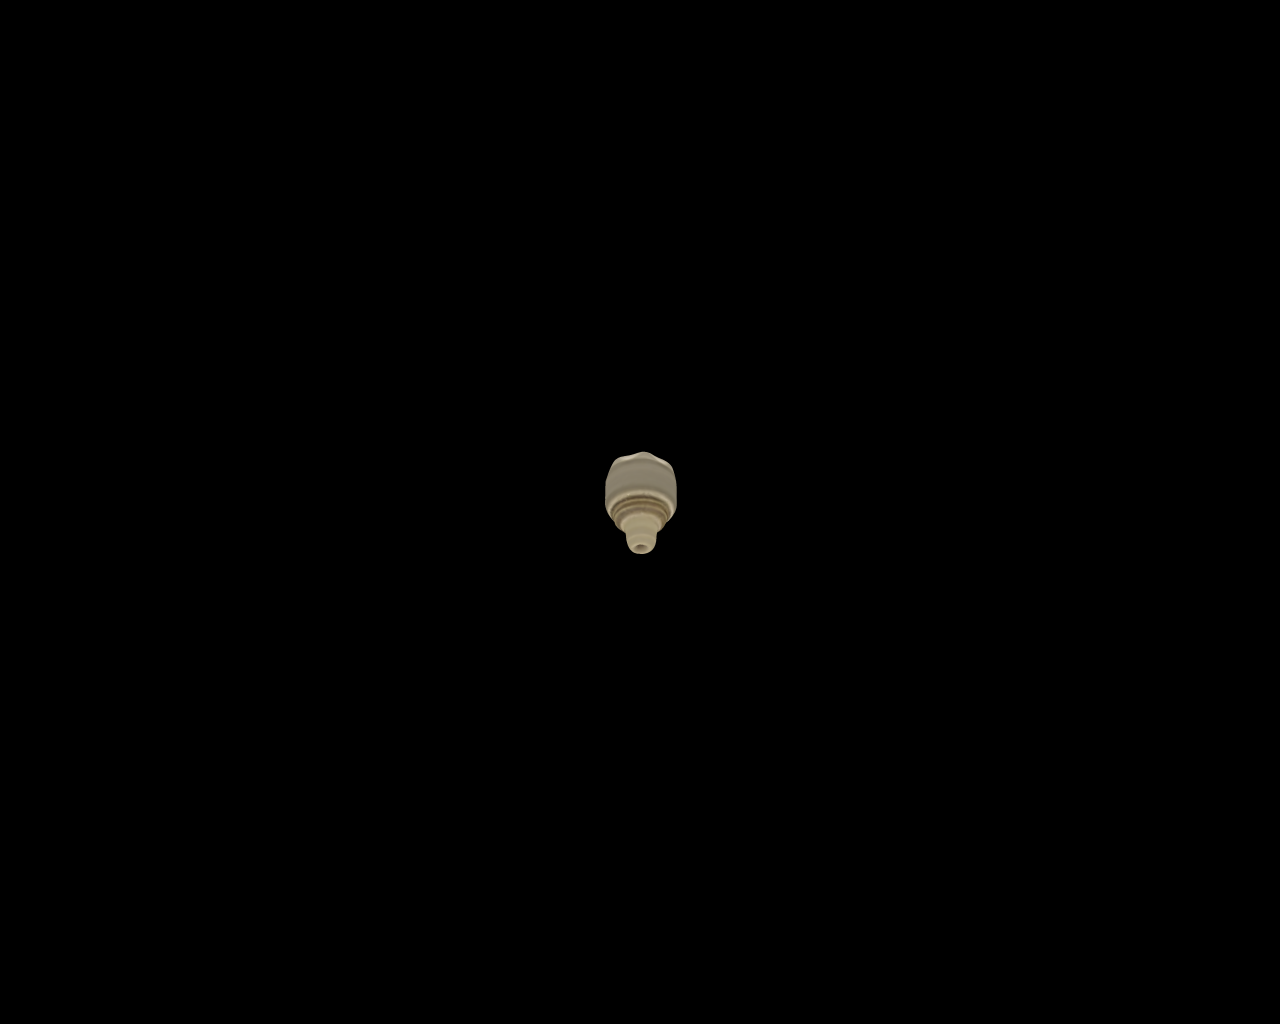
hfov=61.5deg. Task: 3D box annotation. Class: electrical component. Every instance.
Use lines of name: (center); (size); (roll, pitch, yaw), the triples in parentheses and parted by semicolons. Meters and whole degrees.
electrical component: (0.001, -0.003, 0.650); (0.043, 0.062, 0.043); (0, -36, 0)
